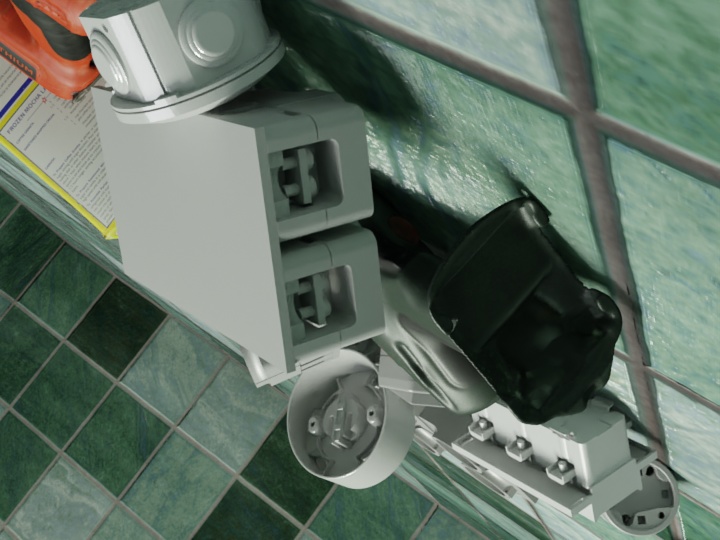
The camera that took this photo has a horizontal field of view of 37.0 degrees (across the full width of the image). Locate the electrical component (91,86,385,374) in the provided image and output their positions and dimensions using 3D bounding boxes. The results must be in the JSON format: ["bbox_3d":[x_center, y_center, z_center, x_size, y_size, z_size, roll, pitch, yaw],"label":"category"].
[{"bbox_3d":[-0.062,-0.034,0.525,0.186,0.060,0.105,23,124,54],"label":"electrical component"}]

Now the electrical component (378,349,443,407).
[{"bbox_3d":[0.051,0.061,0.730,0.062,0.061,0.096,7,175,-13],"label":"electrical component"}]

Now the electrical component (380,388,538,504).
[{"bbox_3d":[0.088,0.142,1.010,0.186,0.060,0.105,25,164,48],"label":"electrical component"}]

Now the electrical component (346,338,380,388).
[{"bbox_3d":[-0.012,0.070,0.903,0.077,0.044,0.079,-18,113,50],"label":"electrical component"}]

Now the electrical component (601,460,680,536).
[{"bbox_3d":[0.196,0.161,0.774,0.055,0.055,0.047,36,173,5],"label":"electrical component"}]

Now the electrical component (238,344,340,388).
[{"bbox_3d":[-0.072,-0.001,0.736,0.089,0.062,0.150,98,148,-78],"label":"electrical component"}]

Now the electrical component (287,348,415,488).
[{"bbox_3d":[-0.008,0.119,0.847,0.099,0.099,0.064,25,170,48],"label":"electrical component"}]

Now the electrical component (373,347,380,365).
[{"bbox_3d":[0.007,0.061,0.972,0.077,0.044,0.079,26,165,45],"label":"electrical component"}]

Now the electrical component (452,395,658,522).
[{"bbox_3d":[0.128,0.112,0.735,0.121,0.079,0.063,22,132,54],"label":"electrical component"}]

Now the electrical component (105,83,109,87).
[{"bbox_3d":[-0.127,-0.113,0.671,0.062,0.043,0.043,24,163,45],"label":"electrical component"}]

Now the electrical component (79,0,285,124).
[{"bbox_3d":[-0.077,-0.100,0.467,0.080,0.080,0.051,22,140,54],"label":"electrical component"}]
